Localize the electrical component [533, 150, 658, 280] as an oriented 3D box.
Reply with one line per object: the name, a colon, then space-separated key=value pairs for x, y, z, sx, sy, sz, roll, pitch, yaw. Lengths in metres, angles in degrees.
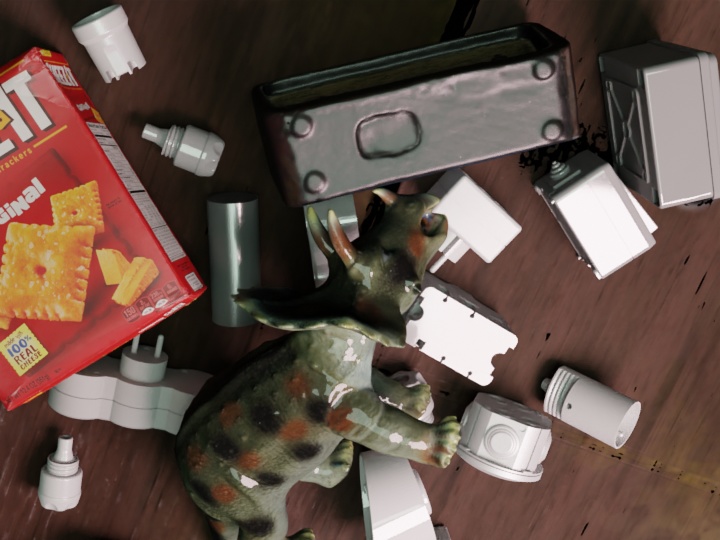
electrical component: x=0.186 y=-0.053 z=0.858 sx=0.061 sy=0.061 sz=0.096 roll=-33 pitch=107 yaw=5

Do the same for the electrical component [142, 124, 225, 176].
electrical component: x=-0.137 y=-0.096 z=0.826 sx=0.061 sy=0.035 sz=0.035 roll=21 pitch=104 yaw=-9

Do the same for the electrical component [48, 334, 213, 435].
electrical component: x=-0.177 y=0.084 z=0.869 sx=0.138 sy=0.052 sz=0.073 roll=11 pitch=106 yaw=-9

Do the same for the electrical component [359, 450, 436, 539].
electrical component: x=0.024 y=0.198 z=0.902 sx=0.064 sy=0.099 sz=0.099 roll=-20 pitch=108 yaw=-6

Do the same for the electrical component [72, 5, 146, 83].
electrical component: x=-0.185 y=-0.167 z=0.797 sx=0.040 sy=0.040 sz=0.046 roll=-25 pitch=114 yaw=2

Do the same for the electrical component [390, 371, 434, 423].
electrical component: x=0.042 y=0.119 z=0.907 sx=0.043 sy=0.043 sz=0.062 roll=-21 pitch=109 yaw=1

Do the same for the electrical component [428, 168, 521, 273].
electrical component: x=0.076 y=-0.032 z=0.861 sx=0.066 sy=0.047 sz=0.076 roll=41 pitch=99 yaw=-16

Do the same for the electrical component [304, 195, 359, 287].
electrical component: x=0.000 y=0.000 z=0.860 sx=0.074 sy=0.052 sz=0.138 roll=-9 pitch=109 yaw=-3

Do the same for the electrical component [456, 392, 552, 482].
electrical component: x=0.121 y=0.141 z=0.903 sx=0.080 sy=0.080 sz=0.051 roll=17 pitch=99 yaw=-11

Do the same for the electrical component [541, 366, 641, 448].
electrical component: x=0.190 y=0.113 z=0.910 sx=0.081 sy=0.043 sz=0.043 roll=26 pitch=108 yaw=31

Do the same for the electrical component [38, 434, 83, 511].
electrical component: x=-0.249 y=0.167 z=0.897 sx=0.035 sy=0.035 sz=0.061 roll=8 pitch=104 yaw=-8

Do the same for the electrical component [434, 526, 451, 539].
electrical component: x=0.065 y=0.272 z=0.947 sx=0.061 sy=0.061 sz=0.096 roll=-13 pitch=108 yaw=-2

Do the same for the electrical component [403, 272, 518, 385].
electrical component: x=0.075 y=0.045 z=0.880 sx=0.089 sy=0.055 sz=0.050 roll=30 pitch=102 yaw=-14

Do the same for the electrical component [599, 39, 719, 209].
electrical component: x=0.229 y=-0.113 z=0.819 sx=0.056 sy=0.108 sz=0.108 roll=-13 pitch=108 yaw=-2
